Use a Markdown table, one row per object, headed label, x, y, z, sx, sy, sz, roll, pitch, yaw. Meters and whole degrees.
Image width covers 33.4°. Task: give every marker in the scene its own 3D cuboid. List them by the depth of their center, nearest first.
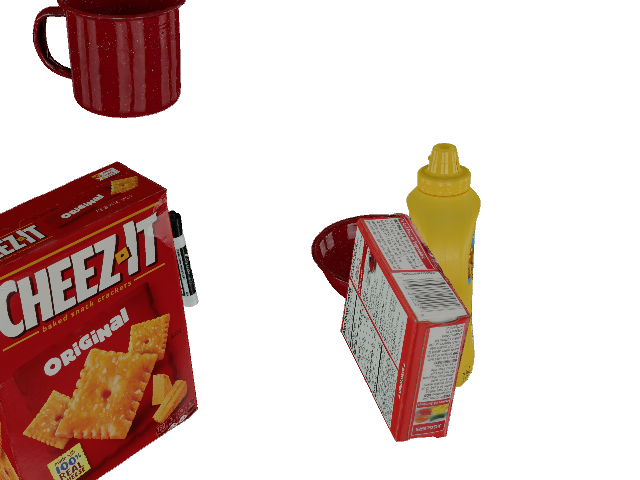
| label | x | y | z | sx | sy | sz | roll | pitch | yaw |
| --- | --- | --- | --- | --- | --- | --- | --- | --- | --- |
| marker | -0.158 | 0.021 | 1.206 | 0.020 | 0.121 | 0.020 | -6 | 30 | 3 |

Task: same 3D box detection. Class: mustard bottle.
| label | x | y | z | sx | sy | sz | roll | pitch | yaw |
| --- | --- | --- | --- | --- | --- | --- | --- | --- | --- |
| mustard bottle | 0.097 | 0.015 | 0.853 | 0.058 | 0.192 | 0.096 | 1 | 26 | 5 |

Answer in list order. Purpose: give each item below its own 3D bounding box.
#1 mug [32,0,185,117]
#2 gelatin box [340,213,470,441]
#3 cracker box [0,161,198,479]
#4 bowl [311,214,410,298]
| label | x | y | z | sx | sy | sz | roll | pitch | yaw |
| --- | --- | --- | --- | --- | --- | --- | --- | --- | --- |
| mug | -0.158 | -0.144 | 0.798 | 0.117 | 0.081 | 0.093 | 5 | 31 | 4 |
| gelatin box | 0.039 | 0.040 | 0.518 | 0.030 | 0.073 | 0.089 | -4 | 34 | -16 |
| cracker box | -0.179 | 0.074 | 0.782 | 0.072 | 0.214 | 0.163 | 26 | 43 | 37 |
| bowl | 0.070 | 0.032 | 1.198 | 0.162 | 0.055 | 0.162 | 0 | 31 | 0 |
